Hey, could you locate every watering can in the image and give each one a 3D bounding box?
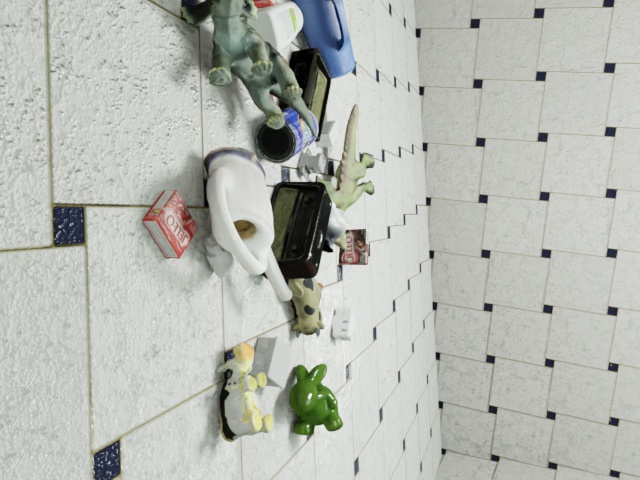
[{"bbox_3d":[-0.130,-0.030,0.952,0.341,0.104,0.229,62,13,-58],"label":"watering can"}]

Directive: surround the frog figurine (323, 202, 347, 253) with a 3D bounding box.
[{"bbox_3d":[0.004,-0.066,1.314,0.120,0.137,0.163,88,15,-54],"label":"frog figurine"}]

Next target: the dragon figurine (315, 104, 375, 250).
[{"bbox_3d":[0.058,-0.172,1.495,0.246,0.122,0.403,-38,128,-54],"label":"dragon figurine"}]
